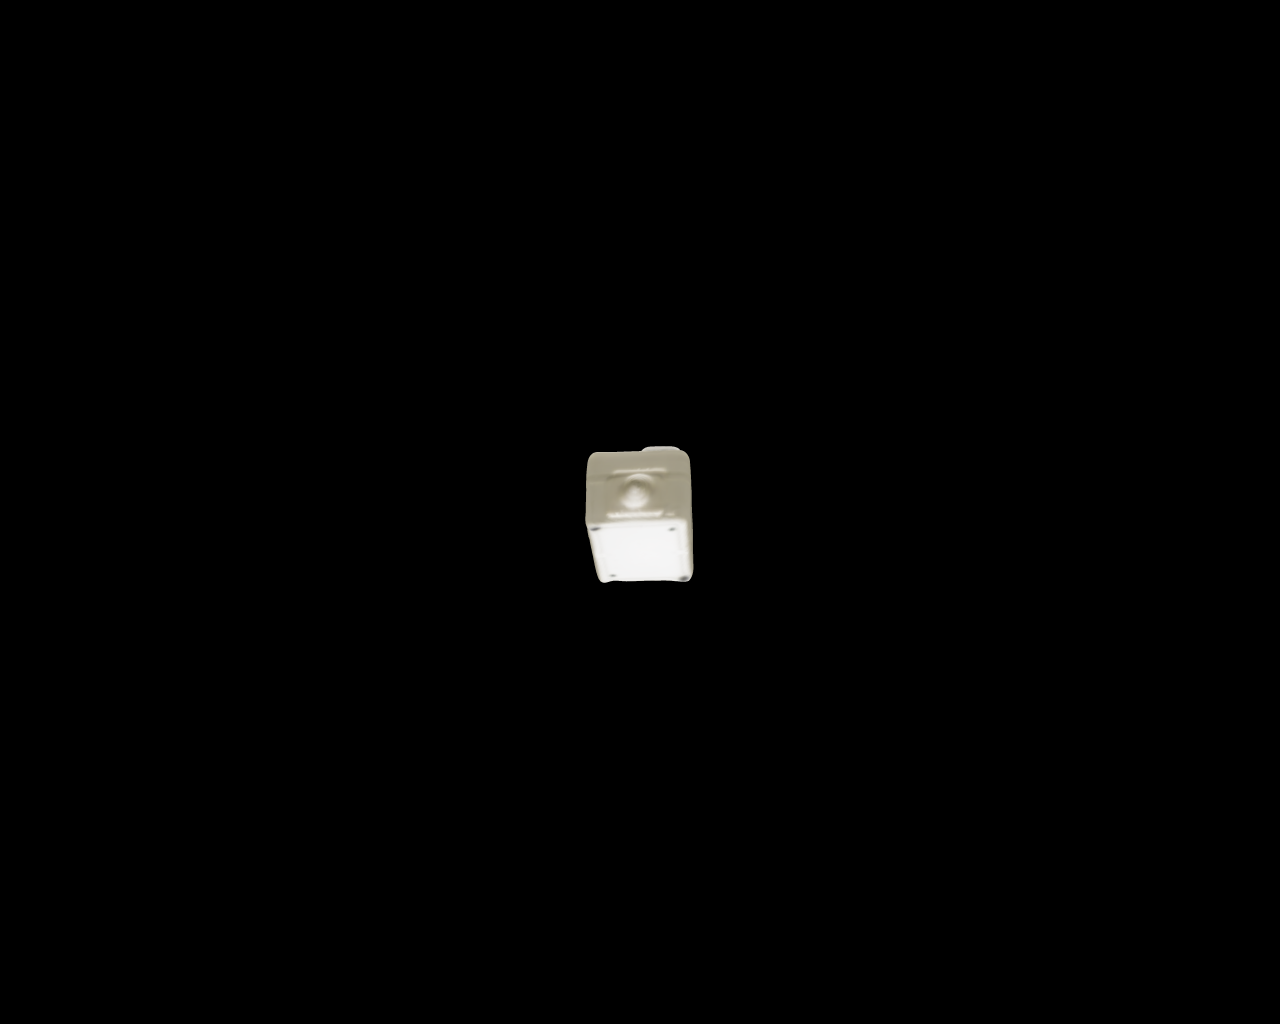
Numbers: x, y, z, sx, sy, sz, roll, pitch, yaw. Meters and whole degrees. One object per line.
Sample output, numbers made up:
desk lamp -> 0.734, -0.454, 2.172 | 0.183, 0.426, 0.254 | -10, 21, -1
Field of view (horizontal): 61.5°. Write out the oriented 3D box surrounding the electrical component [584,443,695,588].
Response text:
electrical component -> 0.001, -0.003, 0.650 | 0.062, 0.061, 0.096 | -2, -31, 3
